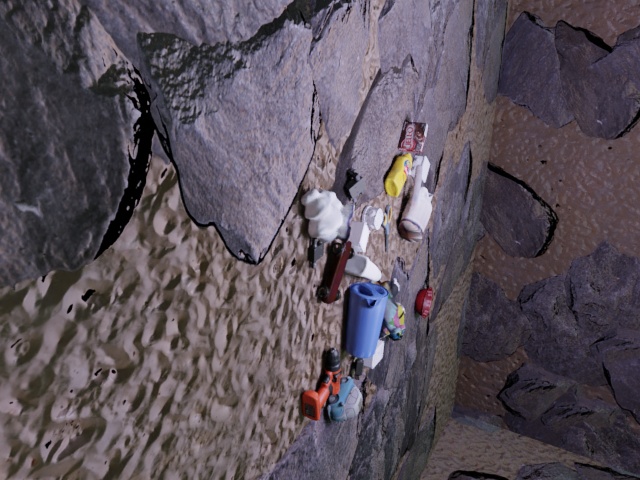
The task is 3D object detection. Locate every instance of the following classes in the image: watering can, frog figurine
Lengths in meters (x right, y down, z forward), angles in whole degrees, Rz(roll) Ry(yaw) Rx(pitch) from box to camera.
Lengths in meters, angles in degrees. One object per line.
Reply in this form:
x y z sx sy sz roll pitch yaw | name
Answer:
0.389 -0.130 2.094 0.228 0.104 0.340 -65 152 -24 | watering can
0.004 -0.070 1.393 0.158 0.123 0.138 24 87 -27 | frog figurine
